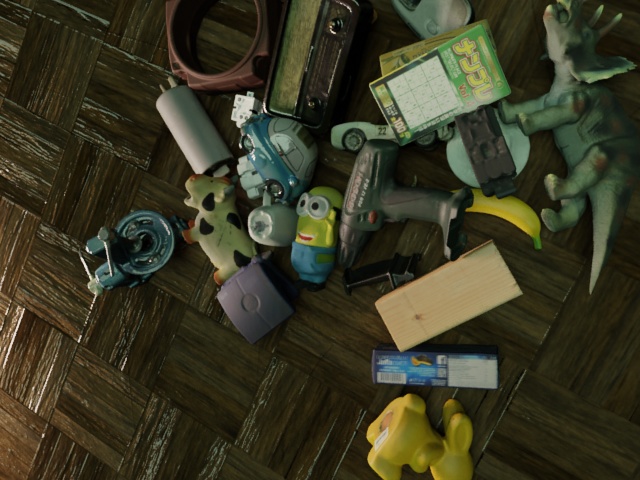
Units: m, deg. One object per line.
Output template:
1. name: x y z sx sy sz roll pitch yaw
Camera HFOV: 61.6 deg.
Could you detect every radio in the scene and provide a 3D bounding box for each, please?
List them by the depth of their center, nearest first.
1. radio: -0.005 -0.296 0.887 0.131 0.073 0.229 26 122 15

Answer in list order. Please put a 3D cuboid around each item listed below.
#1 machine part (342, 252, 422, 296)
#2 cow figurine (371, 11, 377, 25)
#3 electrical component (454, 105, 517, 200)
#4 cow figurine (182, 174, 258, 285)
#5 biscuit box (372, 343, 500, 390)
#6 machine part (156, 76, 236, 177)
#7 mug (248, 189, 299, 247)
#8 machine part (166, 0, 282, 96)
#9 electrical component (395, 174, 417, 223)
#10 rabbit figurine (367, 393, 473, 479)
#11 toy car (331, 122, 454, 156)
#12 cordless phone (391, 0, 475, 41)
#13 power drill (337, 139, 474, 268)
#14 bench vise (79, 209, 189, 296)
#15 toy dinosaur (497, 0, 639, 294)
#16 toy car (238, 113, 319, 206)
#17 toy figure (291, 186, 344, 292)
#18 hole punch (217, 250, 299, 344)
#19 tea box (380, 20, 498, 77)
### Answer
1. machine part: 0.101 0.057 0.908 0.139 0.084 0.039 -15 117 29
2. cow figurine: 0.019 -0.412 0.915 0.098 0.068 0.167 -41 76 21
3. electrical component: 0.253 -0.126 0.802 0.058 0.115 0.134 -22 86 22
4. cow figurine: -0.175 -0.030 0.957 0.127 0.085 0.194 -26 110 10
5. biscuit box: 0.189 0.205 0.884 0.203 0.063 0.059 -2 92 18
6. machine part: -0.232 -0.197 0.999 0.079 0.079 0.243 -33 83 16
7. mug: -0.081 -0.039 0.940 0.081 0.107 0.109 3 95 16
8. machine part: -0.172 -0.373 0.970 0.201 0.087 0.201 -4 89 18
9. electrical component: 0.117 -0.085 0.910 0.102 0.045 0.078 29 129 17
10. rabbit figurine: 0.182 0.334 0.880 0.173 0.122 0.162 38 93 0
11. toy car: 0.118 -0.172 0.887 0.202 0.073 0.056 -2 92 18
12. cordless phone: 0.168 -0.376 0.808 0.089 0.184 0.146 -40 80 10
13. power drill: 0.128 -0.034 0.846 0.208 0.086 0.231 22 117 33
14. bench vise: -0.355 0.020 0.973 0.224 0.240 0.129 -23 81 1
15. toy dinosaur: 0.395 -0.142 0.782 0.192 0.131 0.404 -23 94 9
16. toy car: -0.056 -0.148 0.905 0.103 0.109 0.161 -22 111 28
17. toy figure: -0.005 -0.004 0.932 0.082 0.089 0.180 8 103 14
18. hole punch: -0.108 0.104 0.940 0.142 0.092 0.115 -39 110 19
19. tea box: 0.189 -0.263 0.842 0.170 0.098 0.068 -16 64 19
